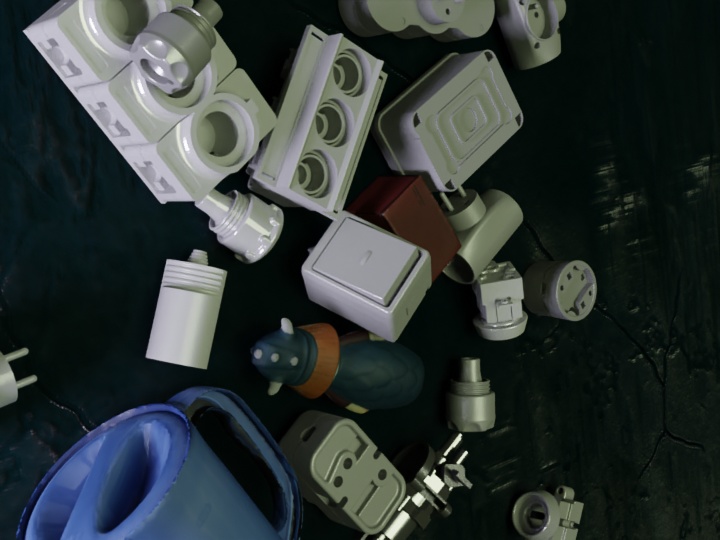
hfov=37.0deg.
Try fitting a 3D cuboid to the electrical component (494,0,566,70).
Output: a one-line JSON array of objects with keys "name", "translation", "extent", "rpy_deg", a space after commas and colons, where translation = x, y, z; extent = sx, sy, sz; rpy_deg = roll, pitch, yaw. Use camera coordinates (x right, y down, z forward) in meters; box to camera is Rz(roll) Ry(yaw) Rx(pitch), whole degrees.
[{"name": "electrical component", "translation": [0.158, -0.230, 0.961], "extent": [0.079, 0.044, 0.077], "rpy_deg": [-37, 114, -32]}]

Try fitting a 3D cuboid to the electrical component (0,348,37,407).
[{"name": "electrical component", "translation": [-0.240, 0.072, 0.667], "extent": [0.079, 0.043, 0.077], "rpy_deg": [-23, 106, -36]}]

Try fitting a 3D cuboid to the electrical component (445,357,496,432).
[{"name": "electrical component", "translation": [0.096, 0.107, 0.933], "extent": [0.043, 0.043, 0.062], "rpy_deg": [-3, 94, -38]}]

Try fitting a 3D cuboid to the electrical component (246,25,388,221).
[{"name": "electrical component", "translation": [-0.036, -0.108, 0.804], "extent": [0.079, 0.063, 0.121], "rpy_deg": [26, 76, -36]}]

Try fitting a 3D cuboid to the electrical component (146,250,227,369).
[{"name": "electrical component", "translation": [-0.121, 0.026, 0.758], "extent": [0.043, 0.043, 0.081], "rpy_deg": [16, 82, -38]}]

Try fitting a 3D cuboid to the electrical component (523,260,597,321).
[{"name": "electrical component", "translation": [0.182, 0.018, 0.993], "extent": [0.055, 0.047, 0.055], "rpy_deg": [-3, 94, -38]}]

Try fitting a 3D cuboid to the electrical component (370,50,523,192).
[{"name": "electrical component", "translation": [0.071, -0.122, 0.891], "extent": [0.113, 0.057, 0.078], "rpy_deg": [-44, 117, -28]}]

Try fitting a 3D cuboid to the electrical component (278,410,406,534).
[{"name": "electrical component", "translation": [-0.018, 0.155, 0.836], "extent": [0.053, 0.059, 0.095], "rpy_deg": [-52, 121, -24]}]

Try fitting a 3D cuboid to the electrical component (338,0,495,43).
[{"name": "electrical component", "translation": [0.058, -0.216, 0.865], "extent": [0.138, 0.074, 0.052], "rpy_deg": [-6, 96, -38]}]

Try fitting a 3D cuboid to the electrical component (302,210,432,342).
[{"name": "electrical component", "translation": [0.000, 0.000, 0.822], "extent": [0.061, 0.096, 0.061], "rpy_deg": [-56, 162, -21]}]

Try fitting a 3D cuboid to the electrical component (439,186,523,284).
[{"name": "electrical component", "translation": [0.093, -0.042, 0.922], "extent": [0.077, 0.043, 0.079], "rpy_deg": [-49, 119, -26]}]

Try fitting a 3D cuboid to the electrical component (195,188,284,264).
[{"name": "electrical component", "translation": [-0.090, -0.037, 0.779], "extent": [0.062, 0.048, 0.048], "rpy_deg": [35, 72, -27]}]

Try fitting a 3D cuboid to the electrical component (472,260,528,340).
[{"name": "electrical component", "translation": [0.121, 0.028, 0.942], "extent": [0.048, 0.066, 0.055], "rpy_deg": [-10, 110, -3]}]

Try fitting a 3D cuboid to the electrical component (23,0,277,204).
[{"name": "electrical component", "translation": [-0.135, -0.130, 0.725], "extent": [0.089, 0.062, 0.150], "rpy_deg": [-49, 120, -25]}]

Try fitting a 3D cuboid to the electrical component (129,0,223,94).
[{"name": "electrical component", "translation": [-0.111, -0.145, 0.675], "extent": [0.043, 0.043, 0.062], "rpy_deg": [50, 62, -29]}]

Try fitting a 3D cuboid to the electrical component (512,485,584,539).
[{"name": "electrical component", "translation": [0.174, 0.231, 1.000], "extent": [0.055, 0.048, 0.066], "rpy_deg": [23, 78, -44]}]
